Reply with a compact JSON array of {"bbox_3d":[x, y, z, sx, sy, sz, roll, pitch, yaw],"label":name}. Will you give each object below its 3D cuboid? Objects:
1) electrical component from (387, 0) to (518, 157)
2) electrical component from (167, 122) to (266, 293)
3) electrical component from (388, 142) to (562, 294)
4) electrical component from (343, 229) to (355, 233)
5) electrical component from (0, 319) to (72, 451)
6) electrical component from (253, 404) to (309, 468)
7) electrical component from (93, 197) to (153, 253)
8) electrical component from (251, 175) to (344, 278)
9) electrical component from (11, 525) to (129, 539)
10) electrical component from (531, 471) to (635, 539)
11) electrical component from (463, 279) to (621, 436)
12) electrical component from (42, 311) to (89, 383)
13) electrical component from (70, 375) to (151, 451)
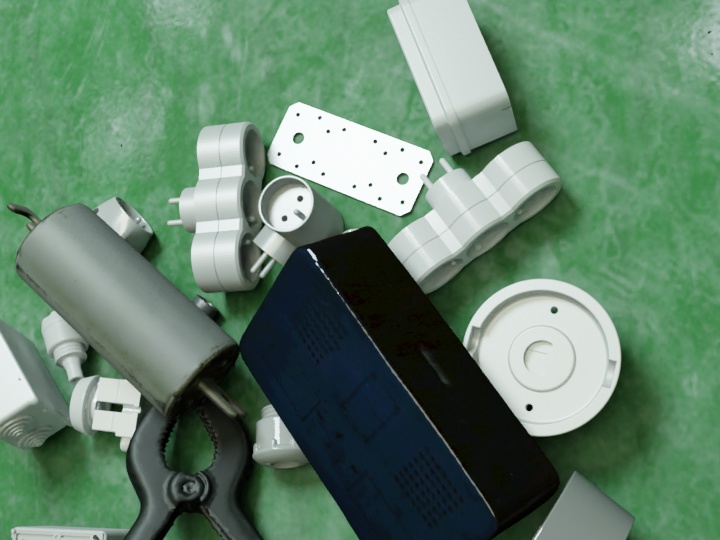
[{"bbox_3d":[0.070,-0.151,0.815,0.057,0.078,0.113,-23,73,8],"label":"electrical component"},{"bbox_3d":[-0.120,-0.049,0.860,0.074,0.052,0.138,-4,74,17],"label":"electrical component"},{"bbox_3d":[0.074,-0.050,0.805,0.138,0.052,0.073,-38,70,6],"label":"electrical component"},{"bbox_3d":[0.000,0.000,0.821,0.043,0.043,0.062,-15,73,13],"label":"electrical component"},{"bbox_3d":[-0.280,0.091,0.855,0.048,0.099,0.099,-33,71,-6],"label":"electrical component"},{"bbox_3d":[-0.057,0.117,0.812,0.048,0.048,0.062,-9,66,14],"label":"electrical component"},{"bbox_3d":[-0.202,-0.007,0.881,0.077,0.044,0.079,-44,70,4],"label":"electrical component"},{"bbox_3d":[-0.056,-0.027,0.825,0.044,0.077,0.079,39,91,20],"label":"electrical component"},{"bbox_3d":[-0.226,0.230,0.828,0.096,0.061,0.061,-2,78,16],"label":"electrical component"},{"bbox_3d":[0.139,0.194,0.706,0.060,0.108,0.108,32,88,14],"label":"electrical component"},{"bbox_3d":[0.130,0.065,0.758,0.108,0.060,0.108,-3,77,16],"label":"electrical component"},{"bbox_3d":[-0.238,0.064,0.877,0.035,0.035,0.061,-28,60,9],"label":"electrical component"},{"bbox_3d":[-0.196,0.109,0.854,0.055,0.048,0.066,5,80,10],"label":"electrical component"}]
